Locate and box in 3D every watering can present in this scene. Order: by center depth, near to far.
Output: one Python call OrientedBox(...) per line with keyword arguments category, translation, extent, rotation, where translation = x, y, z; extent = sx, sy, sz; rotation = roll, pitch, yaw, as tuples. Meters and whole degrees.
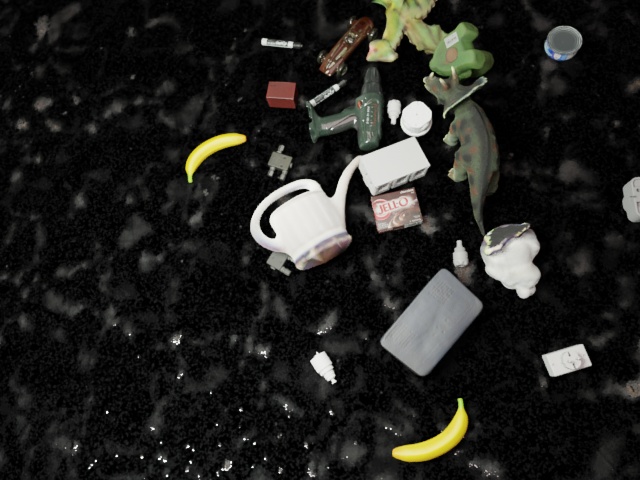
OrientedBox(category="watering can", translation=(0.004, -0.064, 1.273), extent=(0.349, 0.102, 0.227), rotation=(-28, 73, -10))

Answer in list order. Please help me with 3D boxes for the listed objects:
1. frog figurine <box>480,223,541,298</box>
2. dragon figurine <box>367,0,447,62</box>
OrientedBox(category="frog figurine", translation=(0.451, 0.047, 1.189), extent=(0.138, 0.123, 0.157), rotation=(-39, 109, -12))
OrientedBox(category="dragon figurine", translation=(0.279, -0.609, 1.406), extent=(0.413, 0.121, 0.243), rotation=(-33, 90, -16))
